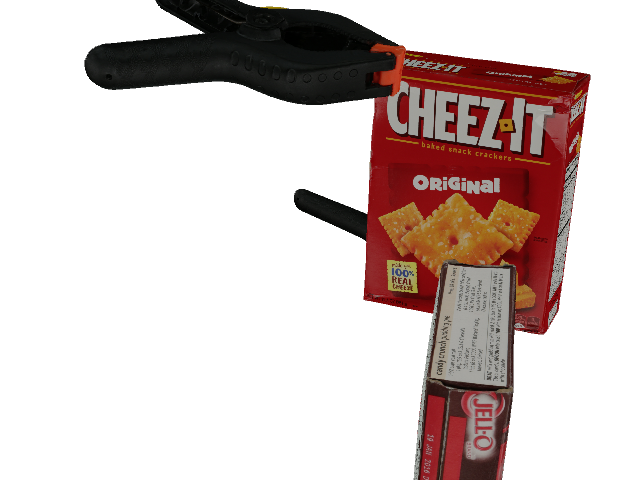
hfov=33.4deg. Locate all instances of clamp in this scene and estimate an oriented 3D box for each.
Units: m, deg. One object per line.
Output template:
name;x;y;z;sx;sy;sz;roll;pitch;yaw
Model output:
clamp;0.076;-0.009;1.236;0.164;0.210;0.036;-13;-39;-26
clamp;-0.042;-0.105;0.596;0.172;0.039;0.120;15;45;16

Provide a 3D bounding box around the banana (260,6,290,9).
banana;-0.052;-0.199;1.044;0.197;0.070;0.037;-12;-33;-46

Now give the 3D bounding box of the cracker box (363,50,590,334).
cracker box;0.125;-0.039;0.894;0.164;0.214;0.072;11;25;20

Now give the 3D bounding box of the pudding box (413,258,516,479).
pudding box;0.064;0.072;0.471;0.039;0.090;0.113;6;26;6
